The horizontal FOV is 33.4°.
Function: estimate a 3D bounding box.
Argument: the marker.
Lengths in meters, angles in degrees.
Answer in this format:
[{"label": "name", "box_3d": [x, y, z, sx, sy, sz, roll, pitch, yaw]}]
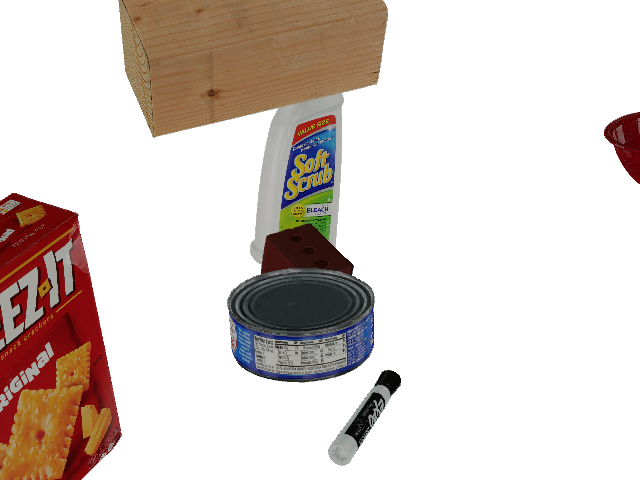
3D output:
[{"label": "marker", "box_3d": [0.037, 0.137, 0.848, 0.020, 0.020, 0.121, 0, 23, 25]}]

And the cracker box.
[{"label": "cracker box", "box_3d": [-0.223, 0.101, 0.742, 0.072, 0.214, 0.164, 15, 37, 25]}]

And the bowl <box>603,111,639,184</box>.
[{"label": "bowl", "box_3d": [0.342, -0.076, 0.972, 0.162, 0.055, 0.162, -5, 22, 2]}]

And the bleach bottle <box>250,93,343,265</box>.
[{"label": "bleach bottle", "box_3d": [-0.026, -0.098, 1.230, 0.102, 0.251, 0.068, -5, 20, -22]}]

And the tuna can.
[{"label": "tuna can", "box_3d": [-0.011, 0.048, 0.624, 0.086, 0.034, 0.086, -2, 23, 1]}]

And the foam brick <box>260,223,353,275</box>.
[{"label": "foam brick", "box_3d": [-0.013, 0.029, 1.007, 0.052, 0.051, 0.078, -17, 42, -30]}]

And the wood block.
[{"label": "wood block", "box_3d": [-0.057, -0.170, 0.909, 0.205, 0.090, 0.091, -15, -35, -16]}]
